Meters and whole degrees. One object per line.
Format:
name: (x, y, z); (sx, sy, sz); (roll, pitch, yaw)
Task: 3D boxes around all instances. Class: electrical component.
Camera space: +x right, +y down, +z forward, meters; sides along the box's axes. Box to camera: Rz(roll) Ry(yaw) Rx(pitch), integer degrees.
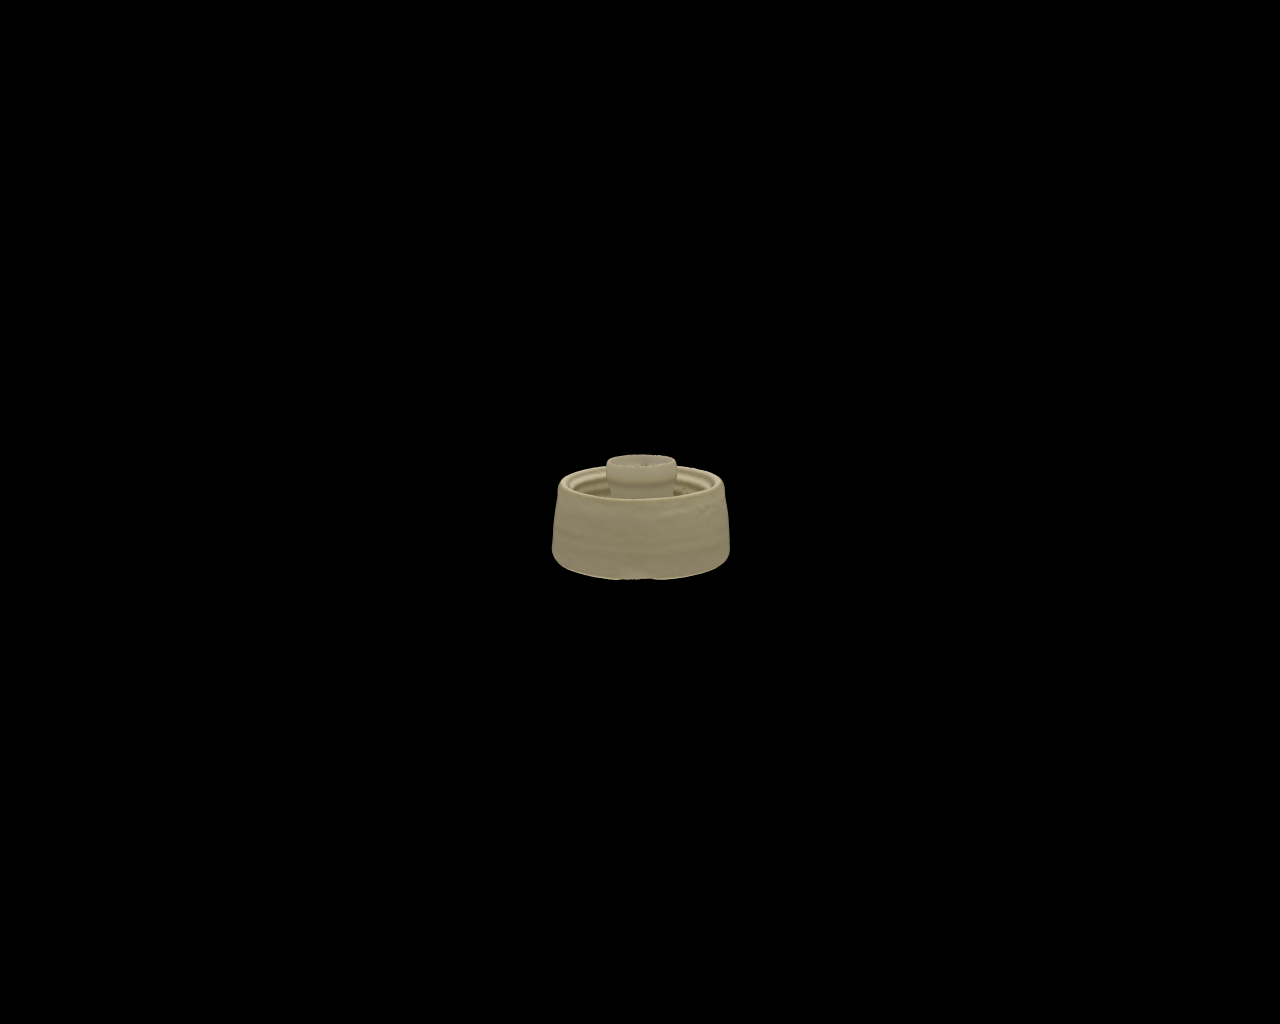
electrical component: (0.001, -0.003, 0.650); (0.108, 0.060, 0.108); (0, 14, 0)
